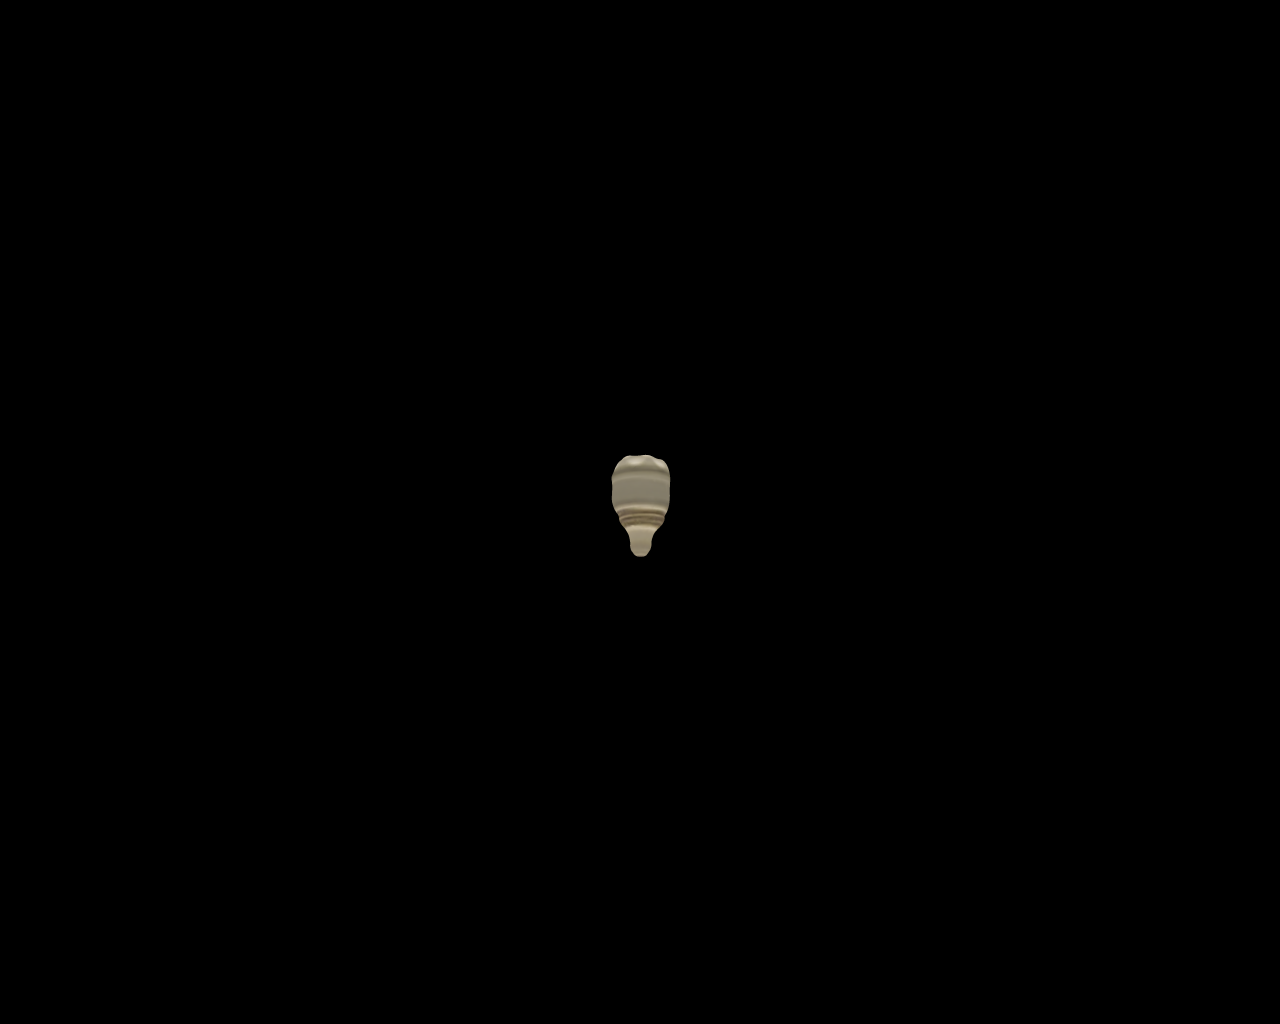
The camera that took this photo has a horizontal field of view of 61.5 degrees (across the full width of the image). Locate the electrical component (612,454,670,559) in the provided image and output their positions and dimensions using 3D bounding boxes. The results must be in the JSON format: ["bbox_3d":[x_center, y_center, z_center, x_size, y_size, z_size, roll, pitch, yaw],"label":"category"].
[{"bbox_3d":[0.001,-0.003,0.650,0.035,0.061,0.035,0,-13,0],"label":"electrical component"}]
